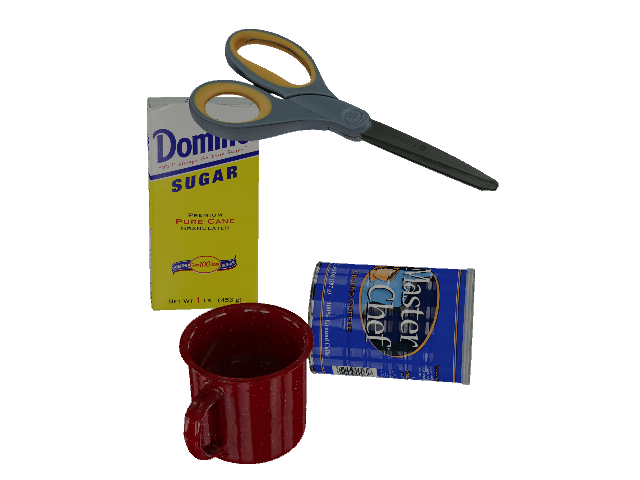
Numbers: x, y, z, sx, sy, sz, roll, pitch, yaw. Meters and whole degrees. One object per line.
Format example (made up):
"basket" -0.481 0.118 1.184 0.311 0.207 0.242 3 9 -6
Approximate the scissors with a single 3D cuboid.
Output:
"scissors" 0.001 -0.064 0.644 0.096 0.016 0.202 -37 61 -22

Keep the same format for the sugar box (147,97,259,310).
"sugar box" -0.099 -0.031 0.900 0.093 0.176 0.048 -2 16 -11

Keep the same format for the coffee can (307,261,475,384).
"coffee can" 0.065 0.073 0.953 0.140 0.103 0.102 3 0 9

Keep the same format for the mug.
"mug" -0.056 0.108 0.747 0.093 0.081 0.117 15 34 23
